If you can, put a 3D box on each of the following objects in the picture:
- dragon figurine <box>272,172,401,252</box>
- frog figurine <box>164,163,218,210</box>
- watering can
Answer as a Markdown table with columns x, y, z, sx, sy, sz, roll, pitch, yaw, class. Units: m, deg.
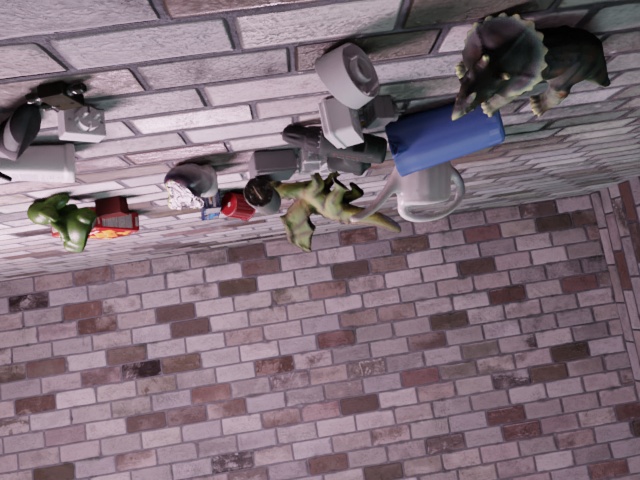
| x | y | z | sx | sy | sz | roll | pitch | yaw | class |
| --- | --- | --- | --- | --- | --- | --- | --- | --- | --- |
| 0.004 | -0.074 | 1.472 | 0.240 | 0.411 | 0.123 | -51 | 176 | 15 | dragon figurine |
| -0.313 | -0.152 | 1.307 | 0.136 | 0.121 | 0.163 | -24 | -159 | 35 | frog figurine |
| 0.242 | -0.155 | 1.394 | 0.348 | 0.223 | 0.104 | -6 | -171 | -18 | watering can |
